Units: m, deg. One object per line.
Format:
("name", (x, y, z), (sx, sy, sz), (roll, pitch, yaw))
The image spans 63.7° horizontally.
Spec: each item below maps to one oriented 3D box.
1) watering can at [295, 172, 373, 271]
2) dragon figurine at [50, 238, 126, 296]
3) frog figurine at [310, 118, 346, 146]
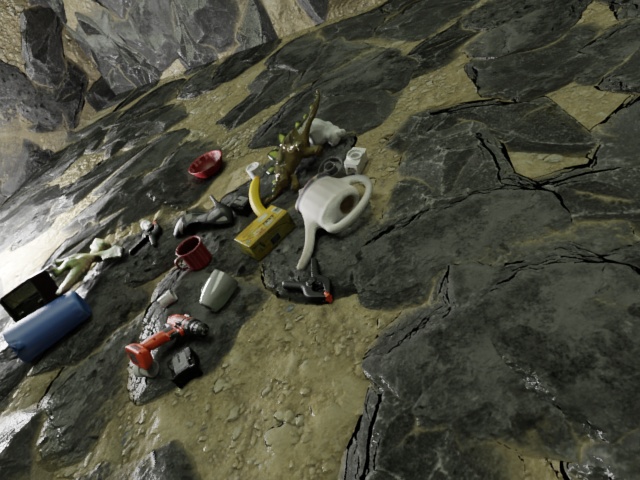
("watering can", (0.005, -0.077, 1.532), (0.350, 0.102, 0.227), (-47, 43, -11))
("dragon figurine", (-0.842, 0.081, 1.903), (0.244, 0.120, 0.415), (-29, 26, -13))
("frog figurine", (0.010, -0.399, 1.914), (0.159, 0.121, 0.139), (-7, 20, 46))
